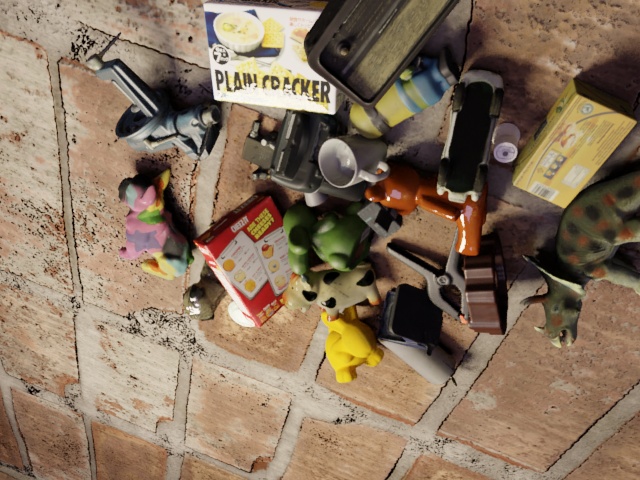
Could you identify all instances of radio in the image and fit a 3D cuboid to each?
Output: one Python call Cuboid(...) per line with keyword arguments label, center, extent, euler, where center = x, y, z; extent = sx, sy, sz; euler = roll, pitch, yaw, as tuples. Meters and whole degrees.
Cuboid(label="radio", center=(0.086, -0.311, 0.742), extent=(0.131, 0.073, 0.229), euler=(27, 118, -27))

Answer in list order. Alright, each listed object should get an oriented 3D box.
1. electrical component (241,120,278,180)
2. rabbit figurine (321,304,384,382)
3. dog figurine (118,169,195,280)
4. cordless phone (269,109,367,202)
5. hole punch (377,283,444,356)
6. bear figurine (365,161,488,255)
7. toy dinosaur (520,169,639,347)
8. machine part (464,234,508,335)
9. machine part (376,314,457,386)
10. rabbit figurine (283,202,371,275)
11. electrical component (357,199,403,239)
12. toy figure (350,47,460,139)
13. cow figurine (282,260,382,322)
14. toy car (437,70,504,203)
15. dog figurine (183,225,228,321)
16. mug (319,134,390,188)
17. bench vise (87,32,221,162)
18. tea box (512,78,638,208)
Cuboid(label="electrical component", center=(-0.107, -0.161, 0.995), extent=(0.078, 0.045, 0.102), euler=(27, 130, -4))
Cuboid(label="rabbit figurine", center=(0.077, 0.212, 1.158), extent=(0.173, 0.122, 0.162), euler=(119, 132, -72))
Cuboid(label="dog figurine", center=(-0.340, -0.040, 1.134), extent=(0.191, 0.108, 0.219), euler=(28, 128, -1))
Cuboid(label="cordless phone", center=(0.014, -0.146, 0.948), extent=(0.184, 0.089, 0.146), euler=(14, 96, -24))
Cuboid(label="hole punch", center=(0.183, 0.158, 1.090), extent=(0.116, 0.142, 0.092), euler=(21, 156, -12))
Cuboid(label="bear figurine", center=(0.184, -0.062, 0.922), extent=(0.196, 0.120, 0.131), euler=(5, 131, 18))
Cuboid(label="toy dinosaur", center=(0.456, -0.014, 0.871), extent=(0.192, 0.131, 0.404), euler=(13, 123, 9))
Cuboid(label="machine part", center=(0.297, 0.079, 0.960), extent=(0.056, 0.179, 0.179), euler=(-4, 125, 26))
Cuboid(label="machine part", center=(0.211, 0.238, 1.171), extent=(0.243, 0.079, 0.079), euler=(39, 129, -13))
Cuboid(label="rabbit figurine", center=(-0.002, -0.003, 1.029), extent=(0.170, 0.159, 0.121), euler=(23, 142, 21))
Cuboid(label="electrical component", center=(0.110, -0.042, 0.962), extent=(0.075, 0.119, 0.048), euler=(40, 130, -16))
Cuboid(label="toy figure", center=(0.126, -0.225, 0.835), extent=(0.180, 0.089, 0.082), euler=(-21, 110, 34))
Cuboid(label="cow figurine", center=(0.019, 0.093, 1.078), extent=(0.195, 0.086, 0.127), euler=(-18, 116, -12))
Cuboid(label="toy car", center=(0.231, -0.157, 0.828), extent=(0.074, 0.056, 0.201), euler=(12, 100, 12))
Cuboid(label="dog figurine", center=(-0.210, 0.055, 1.104), extent=(0.121, 0.190, 0.172), euler=(11, 127, 11))
Cuboid(label="mug", center=(0.071, -0.134, 0.889), extent=(0.110, 0.107, 0.080), euler=(29, 127, 32))
Cuboid(label="bench vise", center=(-0.297, -0.233, 0.946), extent=(0.224, 0.129, 0.240), euler=(6, 149, 39))
Cuboid(label="tea box", center=(0.380, -0.144, 0.820), extent=(0.098, 0.068, 0.169), euler=(25, 129, -2))
